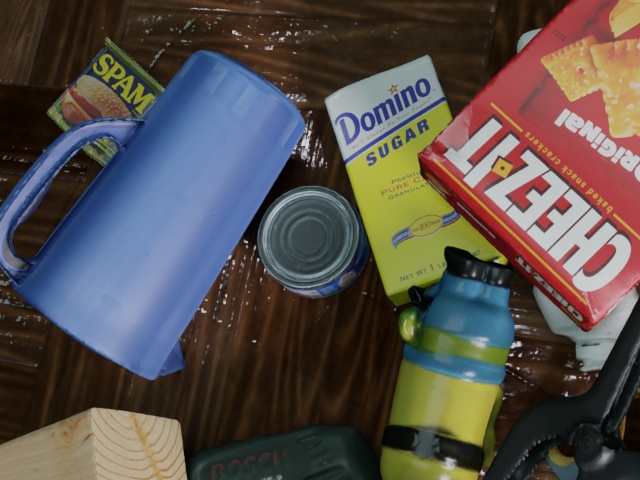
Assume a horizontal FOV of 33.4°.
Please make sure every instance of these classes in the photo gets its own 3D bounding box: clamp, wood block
[{"bbox_3d":[0.183,0.124,0.696,0.210,0.036,0.164,-32,52,32],"label":"clamp"},{"bbox_3d":[-0.202,0.197,0.778,0.206,0.090,0.091,-24,64,29],"label":"wood block"}]

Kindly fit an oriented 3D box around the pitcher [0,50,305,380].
[{"bbox_3d":[-0.126,-0.029,0.827,0.145,0.149,0.243,31,84,23],"label":"pitcher"}]

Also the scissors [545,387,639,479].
[{"bbox_3d":[0.168,0.187,0.720,0.096,0.016,0.201,13,73,52],"label":"scissors"}]

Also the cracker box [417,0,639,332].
[{"bbox_3d":[0.196,-0.071,0.715,0.213,0.072,0.164,-45,76,0],"label":"cracker box"}]

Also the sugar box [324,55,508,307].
[{"bbox_3d":[0.072,-0.047,0.826,0.093,0.048,0.176,-21,71,9],"label":"sugar box"}]

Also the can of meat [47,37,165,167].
[{"bbox_3d":[-0.170,-0.108,0.910,0.102,0.057,0.084,43,92,22],"label":"can of meat"}]

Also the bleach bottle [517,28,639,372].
[{"bbox_3d":[0.201,-0.032,0.776,0.103,0.068,0.251,-6,76,14],"label":"bleach bottle"}]

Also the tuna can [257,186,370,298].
[{"bbox_3d":[-0.006,0.001,0.842,0.086,0.033,0.086,-4,75,15],"label":"tuna can"}]
